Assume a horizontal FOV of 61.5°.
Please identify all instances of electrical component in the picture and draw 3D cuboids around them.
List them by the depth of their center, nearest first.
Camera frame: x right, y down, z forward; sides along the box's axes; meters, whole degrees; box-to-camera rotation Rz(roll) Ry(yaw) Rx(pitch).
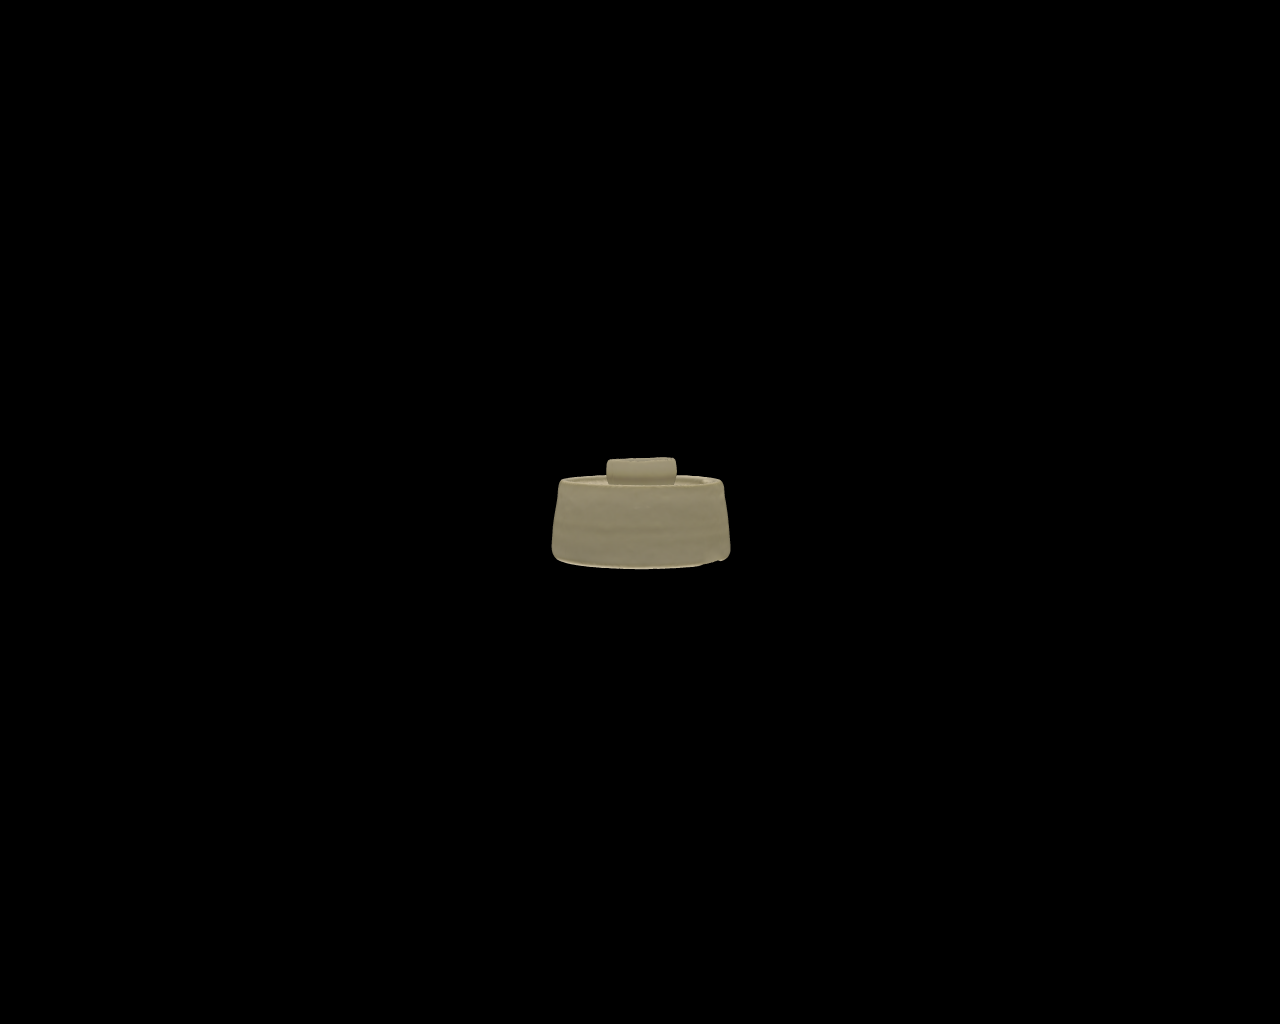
[{"bbox_3d":[0.001,-0.003,0.650,0.108,0.060,0.108,0,5,0],"label":"electrical component"}]
